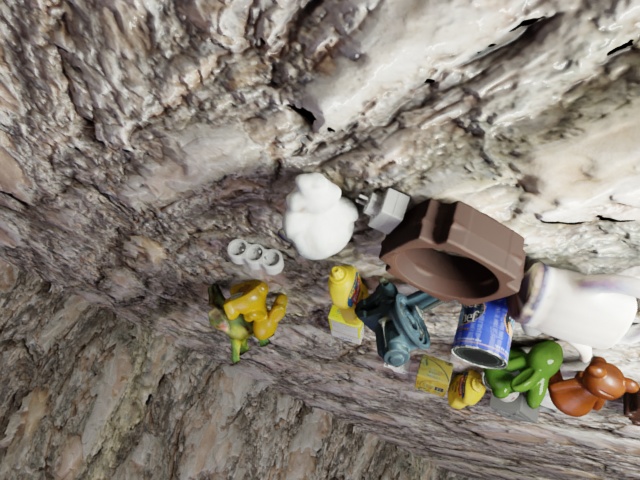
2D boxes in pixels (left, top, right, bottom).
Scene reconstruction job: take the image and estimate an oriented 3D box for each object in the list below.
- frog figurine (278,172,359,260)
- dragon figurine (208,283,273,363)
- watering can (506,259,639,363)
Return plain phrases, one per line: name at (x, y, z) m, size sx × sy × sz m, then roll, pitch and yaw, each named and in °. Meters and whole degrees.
frog figurine at (0.003, -0.044, 0.872) m, size 0.138 × 0.125 × 0.156 m, roll -6°, pitch 151°, yaw -18°
dragon figurine at (-0.260, 0.232, 1.609) m, size 0.242 × 0.122 × 0.412 m, roll 58°, pitch -177°, yaw -4°
watering can at (0.431, 0.134, 0.884) m, size 0.225 × 0.106 × 0.340 m, roll 17°, pitch 154°, yaw 12°
